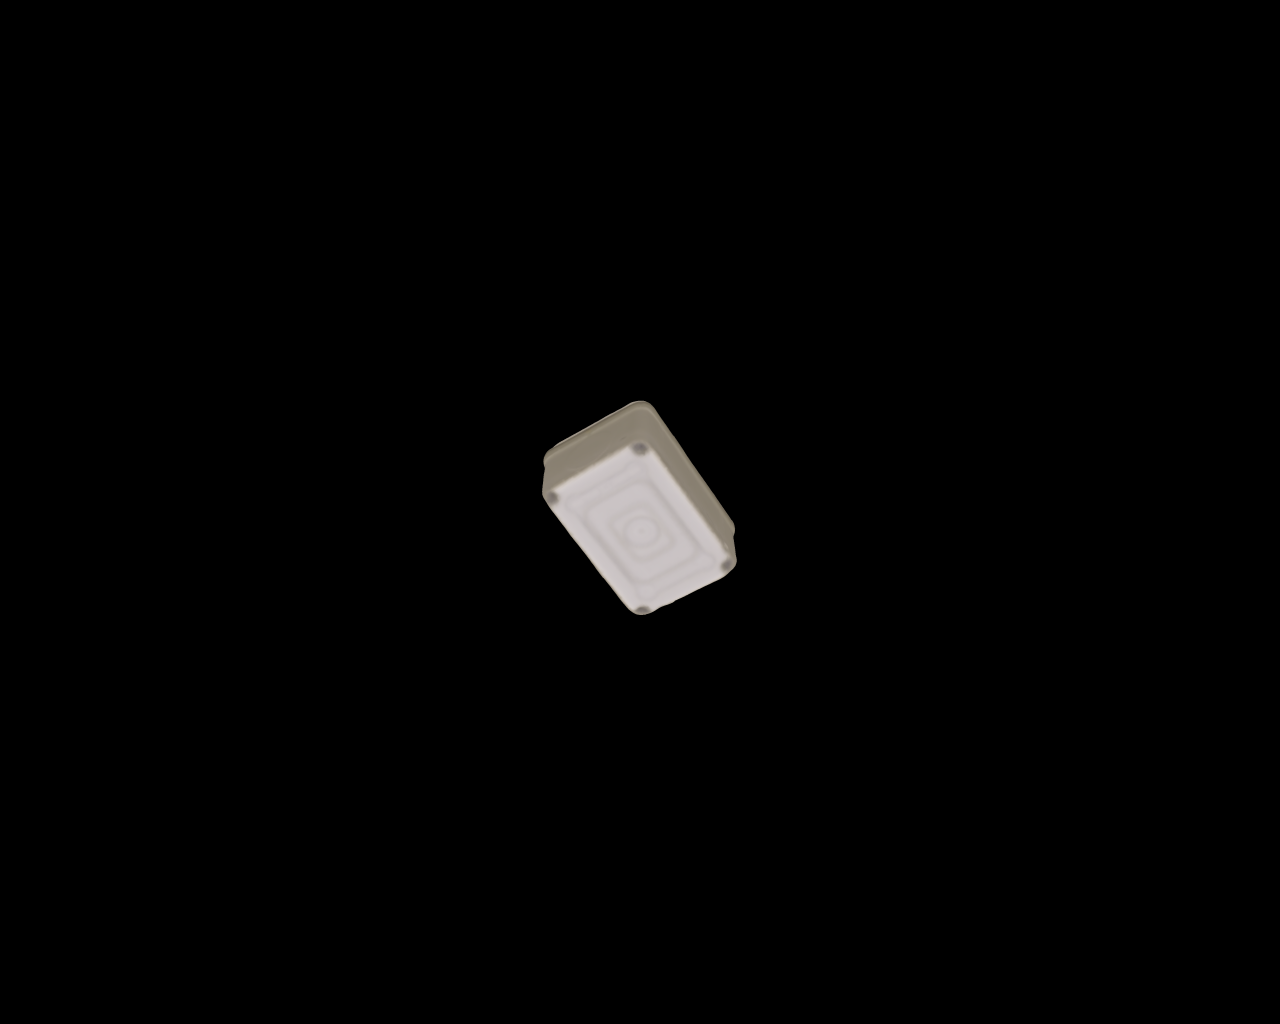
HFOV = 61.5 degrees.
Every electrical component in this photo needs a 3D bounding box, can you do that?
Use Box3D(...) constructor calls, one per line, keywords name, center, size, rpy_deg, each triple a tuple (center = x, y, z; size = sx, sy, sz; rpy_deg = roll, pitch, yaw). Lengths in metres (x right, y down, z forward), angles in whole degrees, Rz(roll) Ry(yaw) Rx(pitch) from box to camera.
Box3D(name="electrical component", center=(0.001, -0.003, 0.650), size=(0.078, 0.113, 0.057), rpy_deg=(-28, 28, 16))
